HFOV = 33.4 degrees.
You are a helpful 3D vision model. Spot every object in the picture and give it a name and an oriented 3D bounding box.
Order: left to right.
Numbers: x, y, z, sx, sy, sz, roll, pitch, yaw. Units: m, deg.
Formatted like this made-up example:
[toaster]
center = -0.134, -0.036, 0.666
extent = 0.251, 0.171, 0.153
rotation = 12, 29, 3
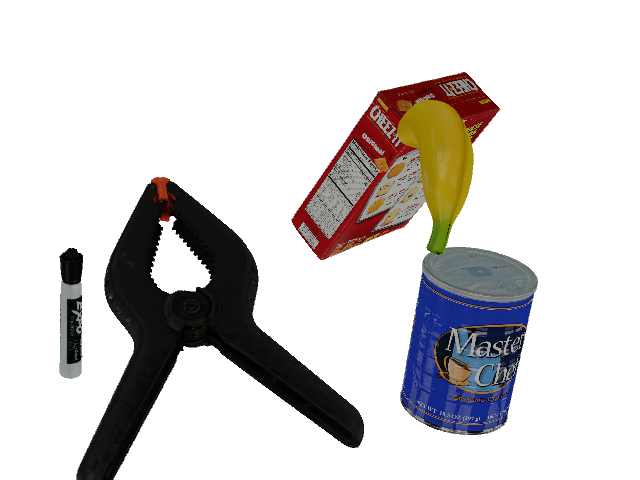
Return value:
[marker]
center = -0.211, 0.062, 0.902
extent = 0.020, 0.121, 0.020
rotation = 6, 27, -3
[clamp]
center = -0.067, 0.052, 0.648
extent = 0.164, 0.210, 0.036
rotation = -4, -33, -11
[cracker box]
center = 0.081, -0.086, 1.211
extent = 0.163, 0.072, 0.214
rotation = -21, -25, -45
[banana]
center = 0.081, -0.067, 0.783
extent = 0.037, 0.070, 0.198
rotation = 26, 26, -14
[coffee can]
center = 0.133, 0.090, 0.971
extent = 0.103, 0.140, 0.103
rotation = 6, 22, -3
